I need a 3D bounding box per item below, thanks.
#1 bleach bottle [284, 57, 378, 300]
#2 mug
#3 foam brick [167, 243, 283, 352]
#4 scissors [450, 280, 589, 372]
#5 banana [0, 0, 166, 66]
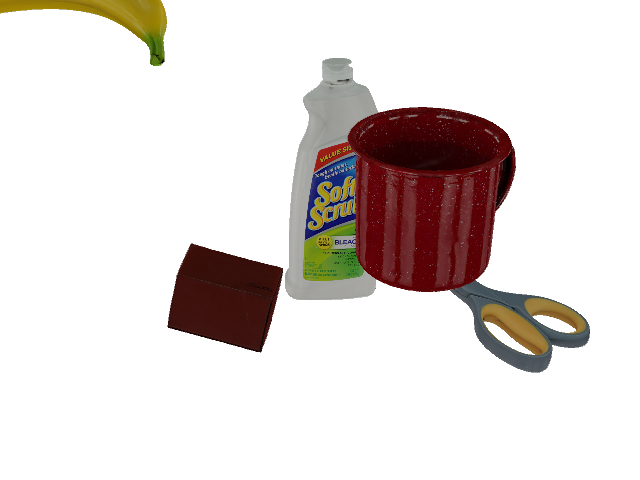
[{"bbox_3d":[0.010,-0.063,1.107,0.102,0.251,0.068,-2,24,-2],"label":"bleach bottle"},{"bbox_3d":[0.071,-0.027,0.633,0.117,0.081,0.093,-22,37,-34],"label":"mug"},{"bbox_3d":[-0.074,0.045,0.834,0.078,0.051,0.053,16,28,1],"label":"foam brick"},{"bbox_3d":[0.131,0.037,0.828,0.096,0.016,0.202,-4,31,-21],"label":"scissors"},{"bbox_3d":[-0.193,-0.185,0.816,0.198,0.069,0.037,16,-38,19],"label":"banana"}]
